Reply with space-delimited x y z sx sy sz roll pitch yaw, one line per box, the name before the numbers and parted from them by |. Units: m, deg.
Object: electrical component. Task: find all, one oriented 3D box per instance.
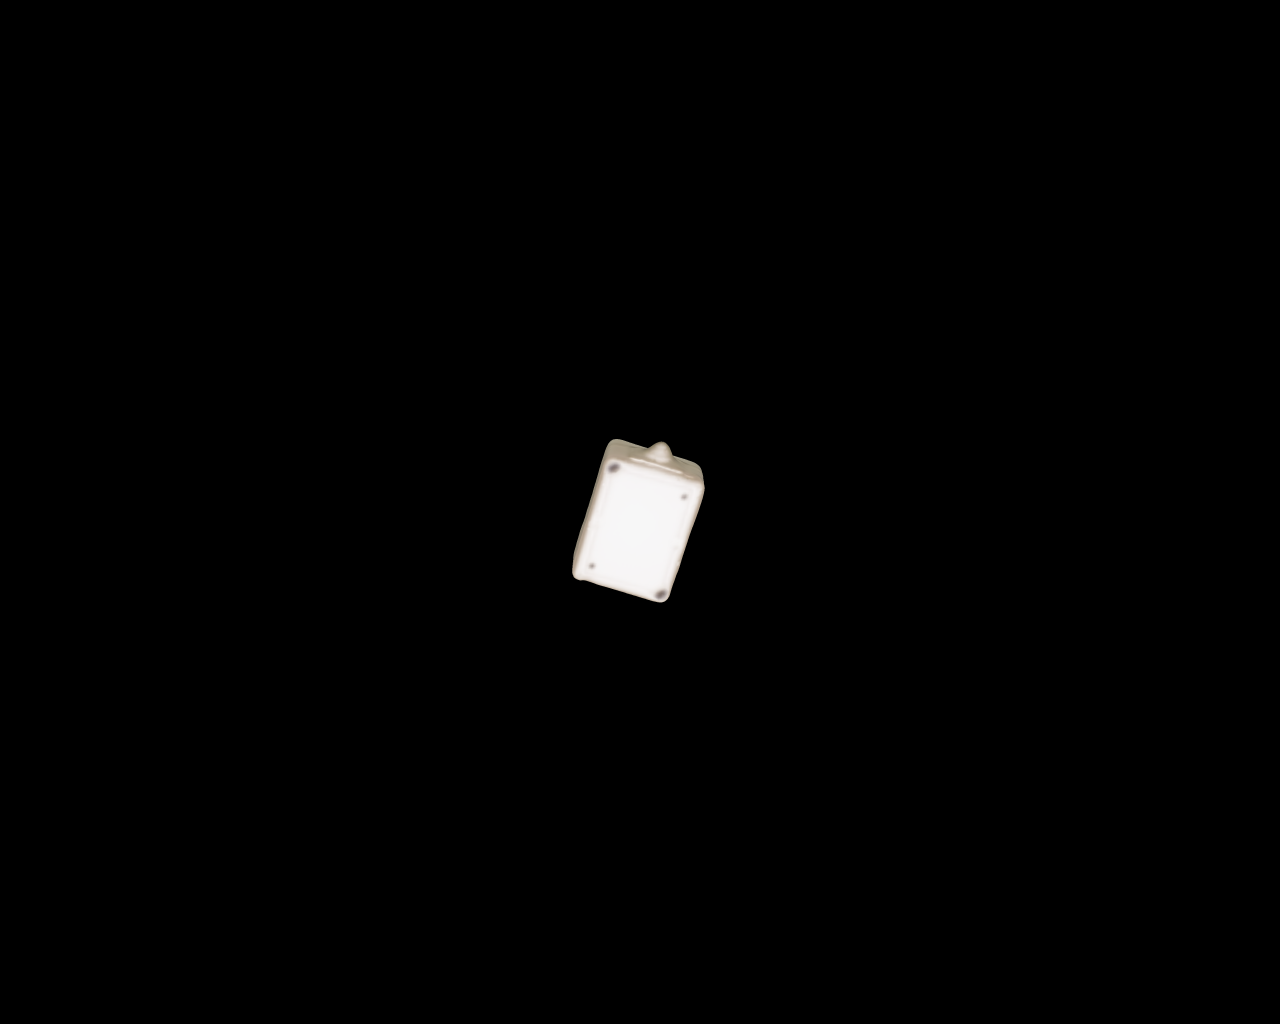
electrical component | 0.001 -0.003 0.650 0.062 0.096 0.061 17 16 -5
